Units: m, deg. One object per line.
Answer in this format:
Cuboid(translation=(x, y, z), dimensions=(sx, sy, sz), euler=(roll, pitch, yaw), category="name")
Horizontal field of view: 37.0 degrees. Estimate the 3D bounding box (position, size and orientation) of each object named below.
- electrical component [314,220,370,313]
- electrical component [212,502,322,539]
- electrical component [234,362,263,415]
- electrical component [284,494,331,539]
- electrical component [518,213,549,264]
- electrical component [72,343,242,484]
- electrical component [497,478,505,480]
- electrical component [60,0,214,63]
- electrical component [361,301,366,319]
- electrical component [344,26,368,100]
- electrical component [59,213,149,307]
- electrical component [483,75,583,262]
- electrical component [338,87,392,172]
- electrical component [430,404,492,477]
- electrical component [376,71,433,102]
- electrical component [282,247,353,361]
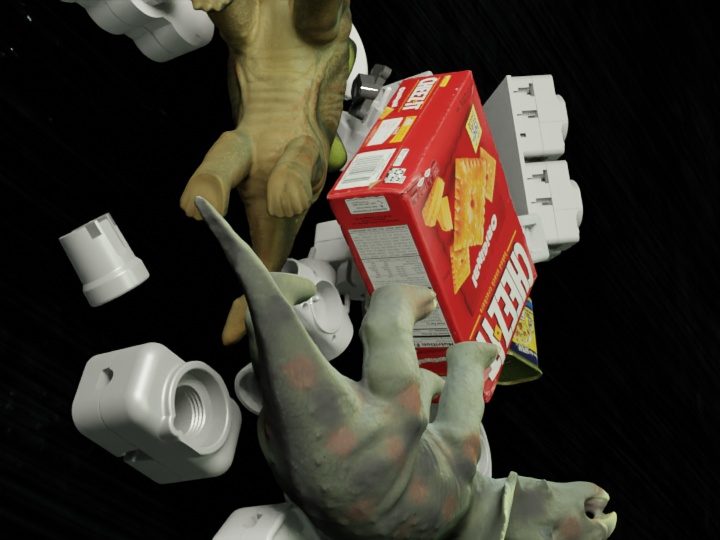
Cuboid(translation=(0.000, 0.000, 0.877), dimensions=(0.047, 0.066, 0.076), euler=(45, 42, -52), category="electrical component")
Cuboid(translation=(-0.056, 0.205, 0.714), dimensions=(0.095, 0.059, 0.053), euler=(65, 33, -18), category="electrical component")
Cuboid(translation=(-0.059, 0.071, 0.783), dimensions=(0.044, 0.044, 0.065), euler=(64, 28, -19), category="electrical component")
Cuboid(translation=(-0.016, 0.158, 0.805), dimensions=(0.074, 0.052, 0.138), euler=(1, 77, -58), category="electrical component")
Cuboid(translation=(0.141, -0.024, 1.099), dimensions=(0.056, 0.089, 0.050), euler=(-12, 89, -59), category="electrical component")
Cuboid(translation=(-0.119, 0.088, 0.659), dimensions=(0.095, 0.059, 0.053), euler=(46, 42, -40), category="electrical component")
Cuboid(translation=(0.126, 0.244, 0.995), dimensions=(0.054, 0.059, 0.095), euler=(-12, 88, -59), category="electrical component")
Cuboid(translation=(-0.144, -0.193, 0.718), dimensions=(0.138, 0.074, 0.052), euler=(29, 55, -51), category="electrical component")
Cuboid(translation=(0.051, 0.034, 0.960), dimensions=(0.109, 0.056, 0.108), euler=(21, 61, -54), category="electrical component")
Cuboid(translation=(-0.032, -0.180, 0.916), dimensions=(0.080, 0.051, 0.080), euler=(30, 53, -51), category="electrical component")
Cuboid(translation=(-0.157, -0.007, 0.656), dimensions=(0.046, 0.040, 0.040), euler=(63, 33, -11), category="electrical component")
Cuboid(translation=(0.188, -0.108, 1.184), dimensions=(0.105, 0.060, 0.186), euler=(129, -45, -75), category="electrical component")
Cuboid(translation=(0.017, -0.119, 0.915), dimensions=(0.083, 0.075, 0.047), euler=(12, 26, -31), category="electrical component")
Cuboid(translation=(0.078, 0.166, 0.947), dimensions=(0.108, 0.060, 0.108), euler=(29, 54, -51), category="electrical component")
Cuboid(translation=(0.043, -0.129, 0.986), dimensions=(0.075, 0.083, 0.047), euler=(52, 38, -35), category="electrical component")
Cuboid(translation=(-0.039, 0.018, 0.832), dimensions=(0.077, 0.044, 0.079), euler=(50, 39, -36), category="electrical component")
